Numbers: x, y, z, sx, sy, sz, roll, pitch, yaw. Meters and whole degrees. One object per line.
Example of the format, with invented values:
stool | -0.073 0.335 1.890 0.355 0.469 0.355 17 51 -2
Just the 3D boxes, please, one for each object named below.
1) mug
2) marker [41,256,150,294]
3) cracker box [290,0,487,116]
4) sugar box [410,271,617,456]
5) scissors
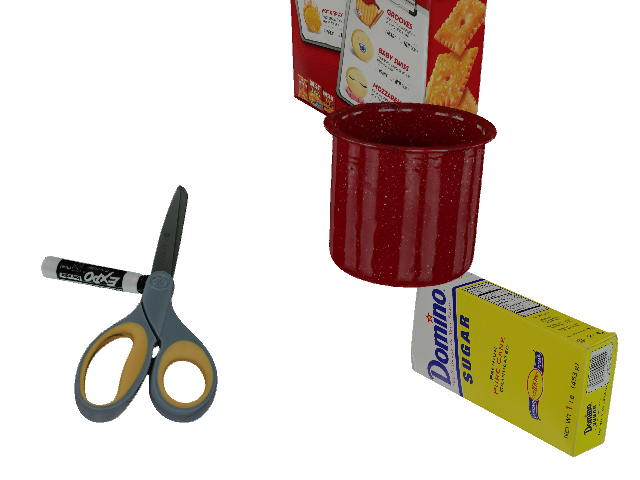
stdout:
mug | 0.050 -0.030 0.599 0.093 0.081 0.117 8 23 15
marker | -0.177 0.031 0.890 0.121 0.020 0.020 9 3 20
cracker box | 0.052 -0.184 0.846 0.072 0.214 0.164 -28 46 -30
sugar box | 0.147 0.090 0.847 0.048 0.093 0.176 -14 25 -40
scissors | -0.092 0.043 0.708 0.096 0.201 0.016 20 -42 7
